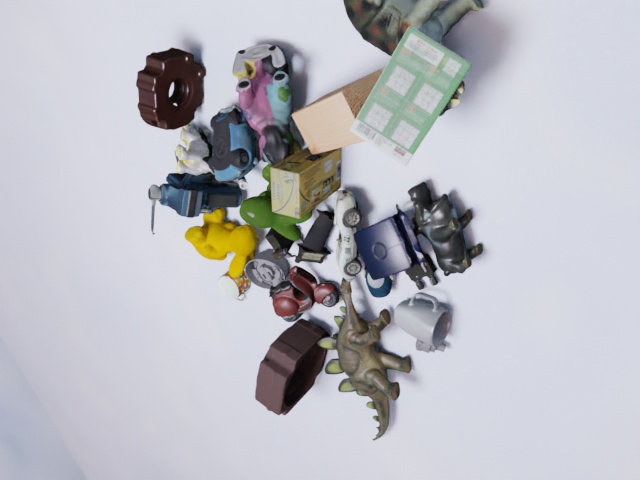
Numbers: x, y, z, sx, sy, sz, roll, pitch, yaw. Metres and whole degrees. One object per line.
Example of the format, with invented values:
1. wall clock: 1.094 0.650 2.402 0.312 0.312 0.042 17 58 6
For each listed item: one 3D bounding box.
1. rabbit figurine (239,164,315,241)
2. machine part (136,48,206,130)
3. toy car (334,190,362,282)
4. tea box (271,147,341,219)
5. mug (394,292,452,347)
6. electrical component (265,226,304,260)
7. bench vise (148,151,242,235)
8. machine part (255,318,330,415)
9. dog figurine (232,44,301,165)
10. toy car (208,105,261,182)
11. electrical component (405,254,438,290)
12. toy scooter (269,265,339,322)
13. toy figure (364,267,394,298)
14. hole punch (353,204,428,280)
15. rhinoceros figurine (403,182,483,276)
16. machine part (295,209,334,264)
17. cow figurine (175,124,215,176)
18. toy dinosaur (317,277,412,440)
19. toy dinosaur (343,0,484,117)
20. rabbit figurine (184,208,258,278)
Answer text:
1. rabbit figurine: -0.095 -0.065 1.151 0.159 0.170 0.121 38 130 13
2. machine part: -0.321 -0.325 1.166 0.056 0.179 0.179 22 125 20
3. toy car: 0.057 -0.007 1.135 0.056 0.074 0.201 -4 117 -2
4. tea box: -0.025 -0.122 1.073 0.068 0.169 0.098 16 121 27
5. mug: 0.209 0.159 1.127 0.107 0.081 0.109 16 128 37
6. electrical component: -0.079 -0.002 1.227 0.045 0.102 0.078 -14 116 34
7. bench vise: -0.313 -0.118 1.270 0.241 0.223 0.128 36 131 49
8. machine part: -0.068 0.307 1.314 0.087 0.201 0.201 28 127 22
9. dog figurine: -0.100 -0.259 1.094 0.108 0.192 0.219 -12 141 0
10. toy car: -0.177 -0.206 1.173 0.109 0.103 0.161 -4 87 43
11. electrical component: 0.204 0.058 1.113 0.063 0.021 0.094 -24 100 41
12. toy scooter: -0.055 0.120 1.271 0.184 0.075 0.135 -22 123 31
13. toy figure: 0.123 0.047 1.142 0.064 0.058 0.154 -10 112 -3
14. hole punch: 0.135 0.013 1.049 0.142 0.092 0.116 69 162 3
15. rhinoceros figurine: 0.231 -0.023 1.024 0.112 0.073 0.190 -15 108 50
16. machine part: -0.002 -0.004 1.193 0.138 0.084 0.039 -67 31 29
17. cow figurine: -0.281 -0.212 1.240 0.098 0.167 0.068 10 129 -21
18. toy dinosaur: 0.110 0.299 1.263 0.199 0.105 0.470 -3 112 42
19. toy dinosaur: 0.115 -0.375 0.883 0.405 0.131 0.192 48 131 11
20. rabbit figurine: -0.222 0.010 1.312 0.173 0.122 0.162 -4 117 35
